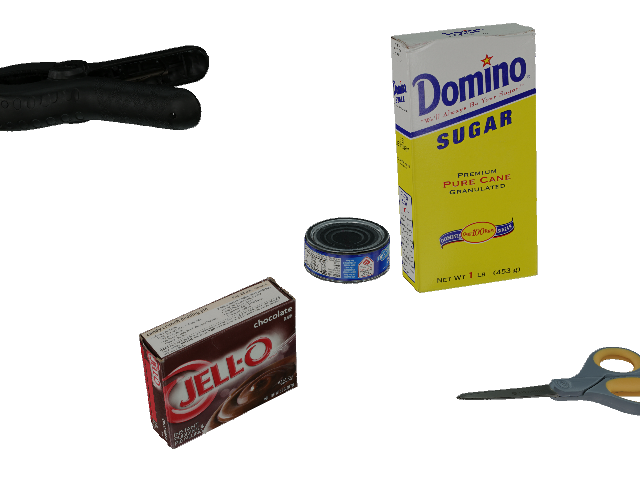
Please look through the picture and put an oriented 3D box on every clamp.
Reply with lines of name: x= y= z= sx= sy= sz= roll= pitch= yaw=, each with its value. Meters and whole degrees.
clamp: x=-0.150 y=-0.098 z=0.685 sx=0.171 sy=0.039 sz=0.120 roll=2 pitch=20 yaw=6

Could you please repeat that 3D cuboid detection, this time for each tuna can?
tuna can: x=0.026 y=0.009 z=1.056 sx=0.086 sy=0.034 sz=0.086 roll=0 pitch=25 yaw=0

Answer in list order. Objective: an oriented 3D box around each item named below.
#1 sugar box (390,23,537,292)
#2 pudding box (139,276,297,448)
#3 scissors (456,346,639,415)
sugar box: x=0.102 y=-0.057 z=0.743 sx=0.093 sy=0.176 sz=0.048 roll=-9 pitch=21 yaw=-11
pudding box: x=-0.071 y=0.088 z=0.772 sx=0.113 sy=0.090 sz=0.039 roll=-25 pitch=46 yaw=-28
scissors: x=0.212 y=0.118 z=0.926 sx=0.201 sy=0.016 sz=0.096 roll=6 pitch=28 yaw=-4
